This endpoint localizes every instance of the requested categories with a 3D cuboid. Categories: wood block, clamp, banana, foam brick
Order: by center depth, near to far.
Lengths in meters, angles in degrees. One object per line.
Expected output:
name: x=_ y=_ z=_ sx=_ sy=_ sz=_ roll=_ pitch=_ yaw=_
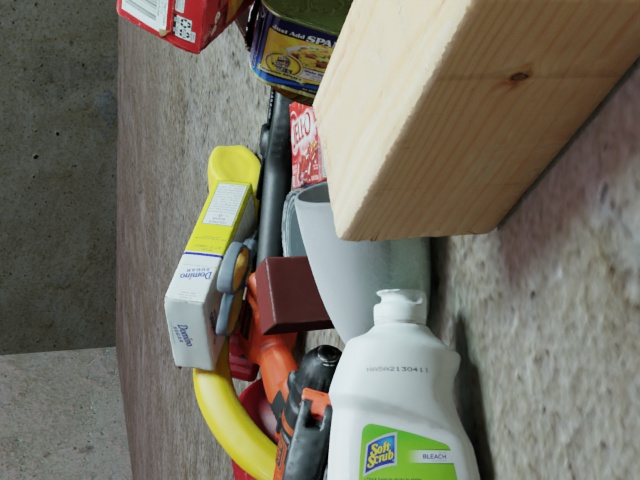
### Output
wood block: x=0.067 y=-0.083 z=0.489 sx=0.206 sy=0.090 sz=0.090 roll=118 pitch=146 yaw=-62
clamp: x=-0.013 y=0.187 z=0.718 sx=0.120 sy=0.039 sz=0.171 roll=-70 pitch=-14 yaw=-64
foam brick: x=-0.007 y=0.041 z=0.814 sx=0.051 sy=0.078 sz=0.053 roll=138 pitch=127 yaw=-69
clamp: x=-0.037 y=-0.088 z=0.973 sx=0.164 sy=0.036 sz=0.210 roll=-103 pitch=19 yaw=-67
banana: x=-0.073 y=0.165 z=1.010 sx=0.198 sy=0.069 sz=0.037 roll=62 pitch=175 yaw=23

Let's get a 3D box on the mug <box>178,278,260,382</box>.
mug: x=-0.094 y=0.090 z=1.119 sx=0.093 sy=0.081 sz=0.117 roll=106 pitch=179 yaw=-57

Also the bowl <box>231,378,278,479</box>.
bowl: x=-0.057 y=0.208 z=1.080 sx=0.162 sy=0.055 sz=0.162 roll=177 pitch=90 yaw=-76

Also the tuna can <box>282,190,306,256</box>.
tuna can: x=-0.006 y=0.001 z=0.887 sx=0.086 sy=0.033 sz=0.086 roll=177 pitch=90 yaw=-75

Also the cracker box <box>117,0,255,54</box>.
cracker box: x=-0.034 y=-0.239 z=0.660 sx=0.213 sy=0.072 sz=0.164 roll=-52 pitch=-12 yaw=-36

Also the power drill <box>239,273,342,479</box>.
power drill: x=-0.024 y=0.113 z=0.933 sx=0.188 sy=0.057 sz=0.185 roll=-108 pitch=24 yaw=-47

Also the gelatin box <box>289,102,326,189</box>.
gelatin box: x=-0.001 y=-0.080 z=0.861 sx=0.089 sy=0.030 sz=0.073 roll=177 pitch=90 yaw=-75

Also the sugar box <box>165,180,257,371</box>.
sugar box: x=-0.103 y=0.031 z=1.036 sx=0.176 sy=0.048 sz=0.093 roll=-70 pitch=-17 yaw=-47

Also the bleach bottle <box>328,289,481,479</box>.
bleach bottle: x=0.055 y=0.154 z=0.602 sx=0.068 sy=0.102 sz=0.251 roll=127 pitch=144 yaw=-77

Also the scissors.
scissors: x=-0.073 y=0.029 z=1.026 sx=0.201 sy=0.016 sz=0.096 roll=-56 pitch=-24 yaw=-77

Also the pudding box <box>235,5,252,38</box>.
pudding box: x=-0.057 y=-0.218 z=0.947 sx=0.113 sy=0.039 sz=0.090 roll=62 pitch=-163 yaw=-63

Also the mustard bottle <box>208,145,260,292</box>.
mustard bottle: x=-0.099 y=-0.003 z=1.189 sx=0.096 sy=0.058 sz=0.192 roll=-113 pitch=25 yaw=-51

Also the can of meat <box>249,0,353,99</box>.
can of meat: x=0.008 y=-0.132 z=0.681 sx=0.084 sy=0.102 sz=0.057 roll=113 pitch=173 yaw=-65
